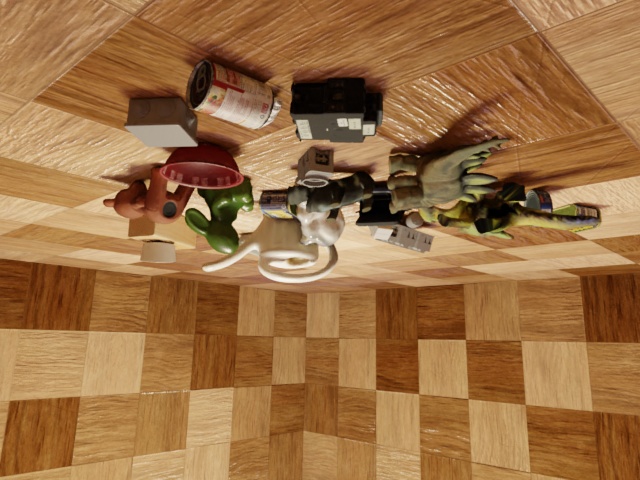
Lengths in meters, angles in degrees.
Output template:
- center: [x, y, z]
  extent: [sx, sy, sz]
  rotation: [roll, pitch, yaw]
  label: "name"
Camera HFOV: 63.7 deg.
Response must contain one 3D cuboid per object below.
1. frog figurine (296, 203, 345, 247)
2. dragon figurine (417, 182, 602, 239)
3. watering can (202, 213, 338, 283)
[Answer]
- center: [0.004, -0.064, 1.272]
  extent: [0.124, 0.155, 0.139]
  rotation: [37, 58, 24]
  label: "frog figurine"
- center: [0.411, -0.049, 1.204]
  extent: [0.411, 0.123, 0.241]
  rotation: [13, -6, 21]
  label: "dragon figurine"
- center: [-0.124, 0.004, 1.358]
  extent: [0.347, 0.229, 0.102]
  rotation: [4, -32, -7]
  label: "watering can"
